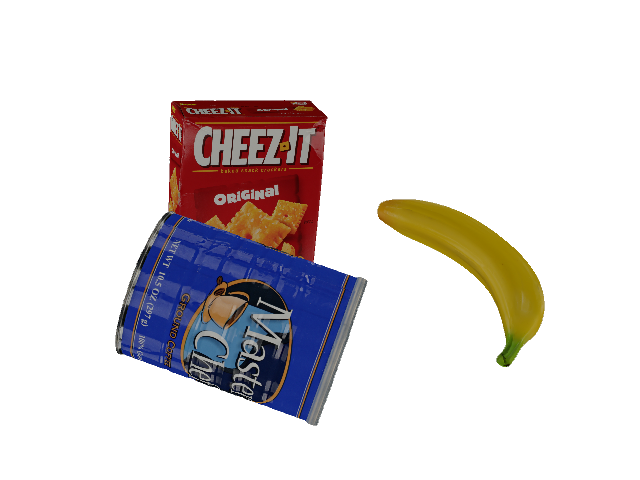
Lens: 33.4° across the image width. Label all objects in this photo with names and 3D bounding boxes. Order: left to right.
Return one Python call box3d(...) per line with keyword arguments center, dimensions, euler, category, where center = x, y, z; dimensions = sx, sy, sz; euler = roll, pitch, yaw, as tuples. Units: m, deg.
box3d(center=(-0.051, 0.051, 0.710), dimensions=(0.140, 0.103, 0.103), euler=(20, 1, 3), category="coffee can")
box3d(center=(-0.085, -0.045, 1.194), dimensions=(0.164, 0.214, 0.072), euler=(-3, 24, -20), category="cracker box")
box3d(center=(0.119, 0.016, 0.843), dimensions=(0.069, 0.037, 0.198), euler=(-16, 42, -21), category="banana")
